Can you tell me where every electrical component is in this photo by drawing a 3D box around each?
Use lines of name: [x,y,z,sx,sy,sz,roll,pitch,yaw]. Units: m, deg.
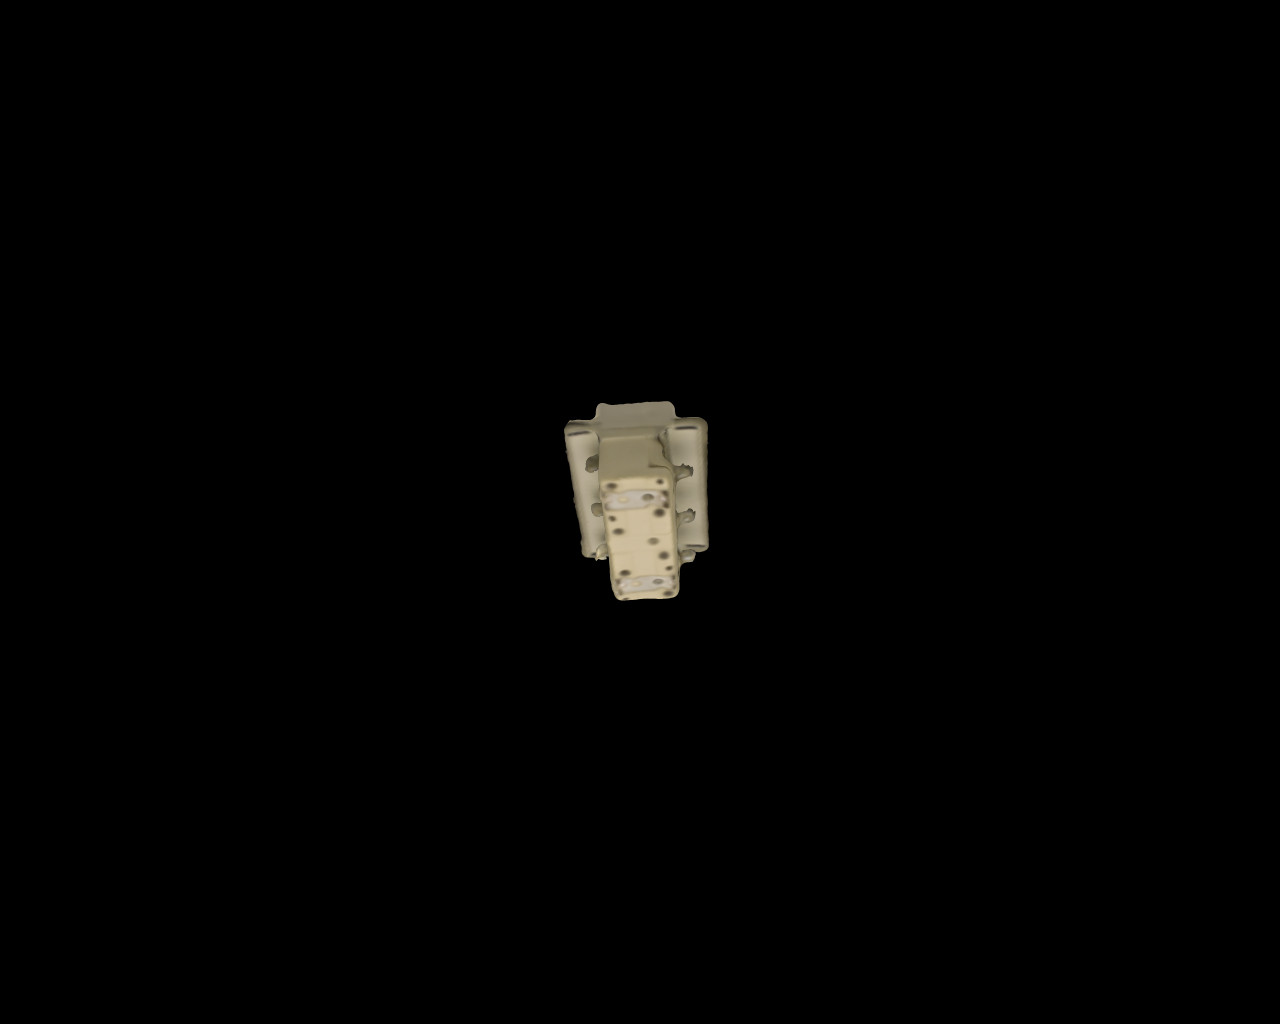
electrical component: [0.001,-0.003,0.650,0.079,0.063,0.121,-2,-40,2]
